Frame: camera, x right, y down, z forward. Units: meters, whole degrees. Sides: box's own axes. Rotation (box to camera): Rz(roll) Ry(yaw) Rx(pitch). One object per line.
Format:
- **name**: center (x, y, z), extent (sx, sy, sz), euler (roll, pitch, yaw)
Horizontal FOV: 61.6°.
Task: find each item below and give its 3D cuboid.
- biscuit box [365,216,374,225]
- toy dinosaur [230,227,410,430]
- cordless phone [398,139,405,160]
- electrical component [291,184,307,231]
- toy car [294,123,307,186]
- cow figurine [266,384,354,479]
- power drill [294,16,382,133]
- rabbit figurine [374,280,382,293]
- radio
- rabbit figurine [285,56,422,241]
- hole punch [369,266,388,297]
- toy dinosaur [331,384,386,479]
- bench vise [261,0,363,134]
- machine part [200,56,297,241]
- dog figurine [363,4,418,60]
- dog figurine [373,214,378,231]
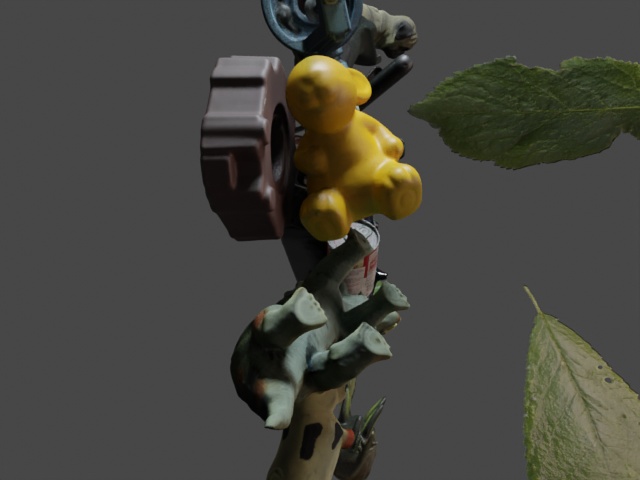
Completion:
- **biscuit box**: center (0.065, -0.094, 1.148), extent (0.203, 0.059, 0.062), euler (-104, -176, -57)
- **toy dinosaur**: center (-0.021, 0.107, 0.558), extent (0.192, 0.131, 0.405), euler (-46, 171, 26)
- **cordless phone**: center (0.099, -0.200, 1.109), extent (0.089, 0.184, 0.146), euler (-130, -153, -50)
- **electrical component**: center (-0.005, -0.036, 0.649), extent (0.075, 0.119, 0.047), euler (-49, 158, -81)
- **toy car**: center (0.010, -0.107, 0.695), extent (0.202, 0.053, 0.089), euler (7, 47, -57)
- **cow figurine**: center (-0.016, 0.248, 0.698), extent (0.127, 0.086, 0.195), euler (47, 51, -39)
- **power drill**: center (0.029, -0.259, 0.909), extent (0.207, 0.086, 0.231), euler (-57, 152, -22)
- **rabbit figurine**: center (0.082, 0.138, 1.237), extent (0.170, 0.159, 0.121), euler (-22, 123, -64)
- **radio**: center (-0.002, -0.003, 0.838), extent (0.229, 0.073, 0.131), euler (77, 16, -57)
- **rabbit figurine**: center (0.023, -0.111, 0.538), extent (0.162, 0.122, 0.173), euler (-88, 156, -44)
- **hole punch**: center (0.039, 0.088, 0.953), extent (0.092, 0.142, 0.115), euler (20, 82, -76)
- **toy dinosaur**: center (0.048, 0.352, 0.908), extent (0.471, 0.105, 0.198), euler (105, 1, -79)
- **bench vise**: center (0.002, -0.243, 0.634), extent (0.241, 0.129, 0.223), euler (-127, -153, -76)
- **machine part**: center (-0.060, -0.087, 0.520), extent (0.179, 0.056, 0.179), euler (0, 91, -82)
- **dog figurine**: center (0.081, -0.398, 0.978), extent (0.172, 0.191, 0.121), euler (-30, 120, -78)
- **dog figurine**: center (0.064, 0.023, 1.190), extent (0.219, 0.109, 0.191), euler (-74, 166, -45)
